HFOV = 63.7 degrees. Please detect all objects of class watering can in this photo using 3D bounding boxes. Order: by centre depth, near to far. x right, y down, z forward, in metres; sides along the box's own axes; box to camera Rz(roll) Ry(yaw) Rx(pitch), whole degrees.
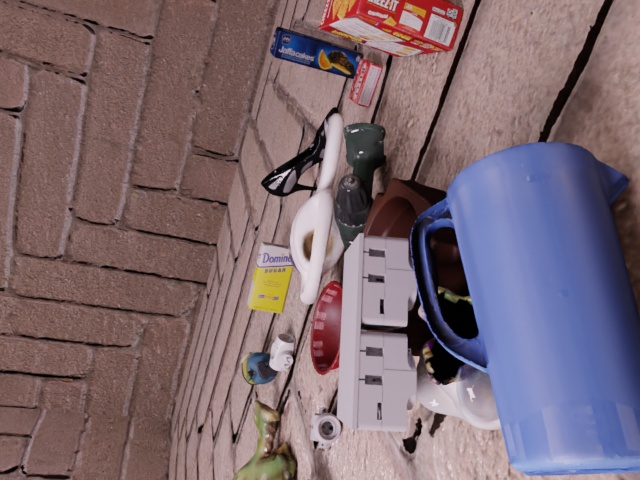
[{"bbox_3d":[0.003,-0.050,0.994,0.223,0.104,0.351,128,152,-80],"label":"watering can"}]

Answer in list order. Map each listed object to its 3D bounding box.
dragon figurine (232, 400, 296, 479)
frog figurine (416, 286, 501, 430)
[{"bbox_3d":[-0.123,0.540,1.075,0.238,0.121,0.420,-55,30,34],"label":"dragon figurine"},{"bbox_3d":[0.156,0.133,0.532,0.140,0.123,0.156,-114,3,-49],"label":"frog figurine"}]
